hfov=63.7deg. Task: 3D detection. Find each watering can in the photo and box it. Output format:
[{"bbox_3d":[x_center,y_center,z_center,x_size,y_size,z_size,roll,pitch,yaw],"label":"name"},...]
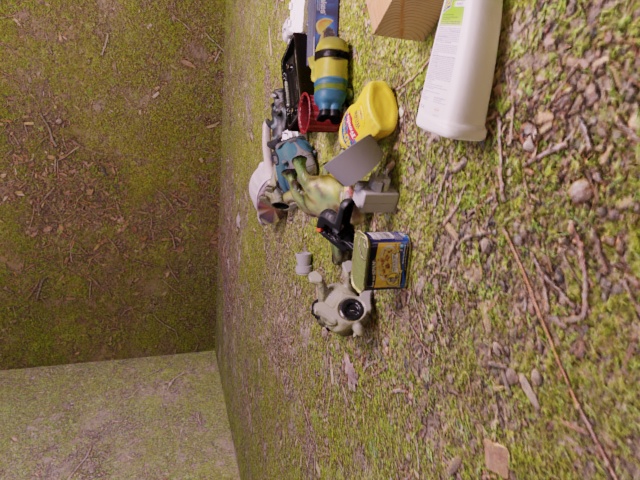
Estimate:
[{"bbox_3d":[-0.170,-0.197,1.665,0.228,0.104,0.341,-126,38,-59],"label":"watering can"}]

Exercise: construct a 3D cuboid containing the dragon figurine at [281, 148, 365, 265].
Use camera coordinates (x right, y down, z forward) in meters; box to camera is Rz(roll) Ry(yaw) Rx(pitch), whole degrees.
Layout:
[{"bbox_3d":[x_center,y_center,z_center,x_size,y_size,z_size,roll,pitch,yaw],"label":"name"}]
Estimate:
[{"bbox_3d":[0.004,-0.058,1.158,0.405,0.122,0.245,139,120,-67],"label":"dragon figurine"}]
